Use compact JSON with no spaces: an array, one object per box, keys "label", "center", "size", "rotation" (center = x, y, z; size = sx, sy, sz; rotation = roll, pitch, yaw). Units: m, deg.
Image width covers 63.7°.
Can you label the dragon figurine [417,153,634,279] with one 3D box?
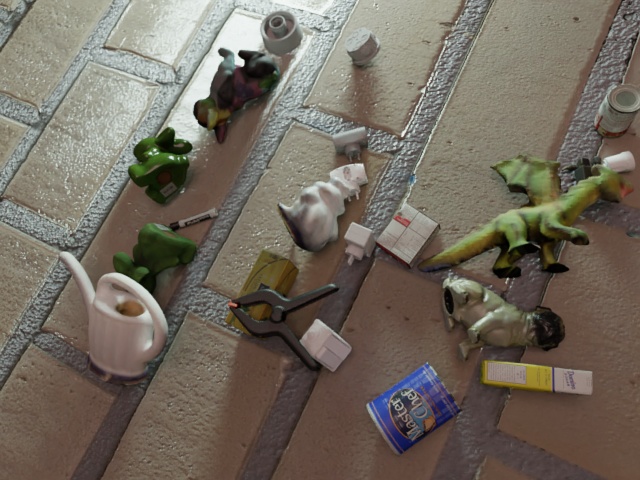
[{"label":"dragon figurine","center":[0.394,-0.060,1.026],"size":[0.409,0.248,0.120],"rotation":[-6,-32,24]}]

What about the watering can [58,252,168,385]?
[{"label":"watering can","center":[-0.447,0.166,1.091],"size":[0.350,0.221,0.105],"rotation":[22,18,29]}]

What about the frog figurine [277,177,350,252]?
[{"label":"frog figurine","center":[0.003,-0.055,1.095],"size":[0.160,0.135,0.124],"rotation":[-29,23,-3]}]
